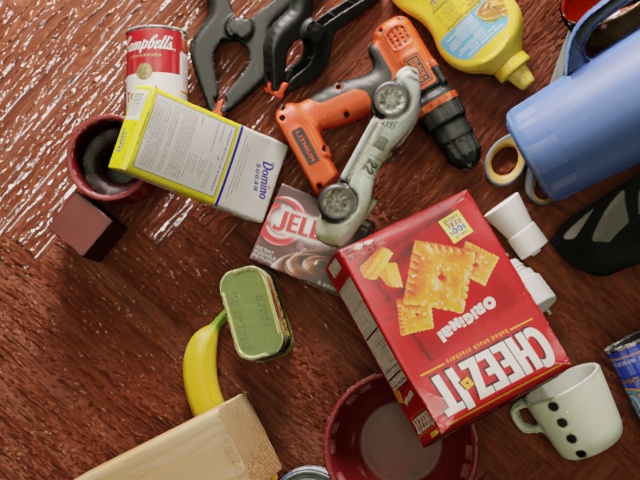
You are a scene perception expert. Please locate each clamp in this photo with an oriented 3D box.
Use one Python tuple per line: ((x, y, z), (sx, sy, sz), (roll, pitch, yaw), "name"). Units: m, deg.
((-0.003, -0.233, 1.168), (0.120, 0.039, 0.171), (17, 104, -28), "clamp")
((-0.098, -0.242, 1.184), (0.164, 0.036, 0.210), (21, 89, -3), "clamp")

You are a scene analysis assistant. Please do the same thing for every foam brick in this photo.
((-0.251, -0.013, 1.159), (0.053, 0.078, 0.051), (40, 87, 7), "foam brick")

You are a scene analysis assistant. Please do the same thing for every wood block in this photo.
((-0.157, 0.247, 1.099), (0.206, 0.090, 0.090), (-28, 86, 15), "wood block")

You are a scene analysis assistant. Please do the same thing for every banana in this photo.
((-0.105, 0.178, 1.150), (0.070, 0.037, 0.198), (-18, 84, 8), "banana")

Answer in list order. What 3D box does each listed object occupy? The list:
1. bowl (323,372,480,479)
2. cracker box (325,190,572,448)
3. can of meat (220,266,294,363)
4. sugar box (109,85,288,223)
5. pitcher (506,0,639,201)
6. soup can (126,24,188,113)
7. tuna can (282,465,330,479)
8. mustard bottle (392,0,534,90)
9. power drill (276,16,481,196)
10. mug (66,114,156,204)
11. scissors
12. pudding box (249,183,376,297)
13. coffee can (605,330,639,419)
((0.085, 0.216, 1.123), (0.162, 0.055, 0.162), (0, 85, 4), "bowl")
((0.129, 0.077, 1.090), (0.164, 0.072, 0.214), (-24, 74, -19), "cracker box")
((-0.068, 0.079, 1.133), (0.057, 0.084, 0.102), (-16, 84, 2), "can of meat")
((-0.125, -0.088, 1.123), (0.176, 0.048, 0.093), (22, 85, -38), "sugar box")
((0.309, -0.149, 1.066), (0.243, 0.144, 0.149), (-29, 60, 16), "pitcher")
((-0.180, -0.178, 1.173), (0.068, 0.068, 0.102), (-1, 86, 4), "soup can")
((-0.011, 0.285, 1.136), (0.086, 0.033, 0.086), (0, 85, 5), "tuna can")
((0.162, -0.238, 1.154), (0.096, 0.058, 0.191), (-42, 83, 18), "mustard bottle")
((0.061, -0.124, 1.157), (0.187, 0.057, 0.184), (-30, 86, 0), "power drill")
((-0.207, -0.086, 1.160), (0.117, 0.081, 0.093), (-11, 84, 3), "mug")
((0.230, -0.138, 1.164), (0.096, 0.016, 0.202), (2, 85, 5), "scissors")
((-0.008, 0.002, 1.158), (0.113, 0.039, 0.090), (23, 86, 5), "pudding box")
((0.368, 0.154, 1.083), (0.103, 0.103, 0.140), (-26, 83, 2), "coffee can")
